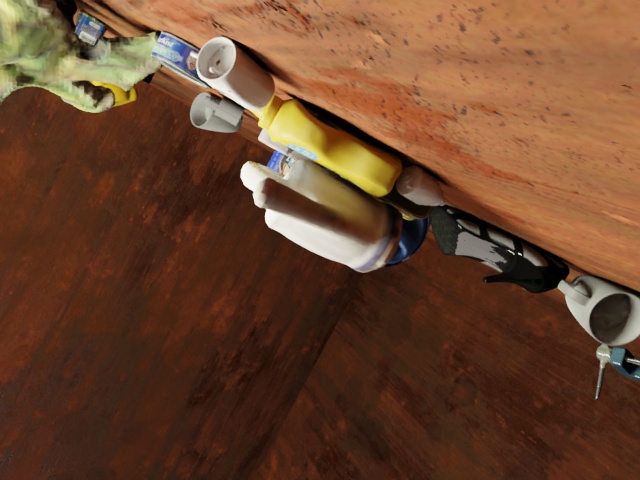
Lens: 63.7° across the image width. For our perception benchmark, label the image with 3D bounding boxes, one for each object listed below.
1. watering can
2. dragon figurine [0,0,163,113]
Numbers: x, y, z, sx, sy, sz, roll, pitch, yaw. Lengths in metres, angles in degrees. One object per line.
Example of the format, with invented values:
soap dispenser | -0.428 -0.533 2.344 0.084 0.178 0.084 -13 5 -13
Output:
watering can | 0.002 -0.032 0.639 0.223 0.103 0.350 27 7 -11
dragon figurine | -0.319 -0.259 0.647 0.243 0.123 0.406 -6 -10 -28
